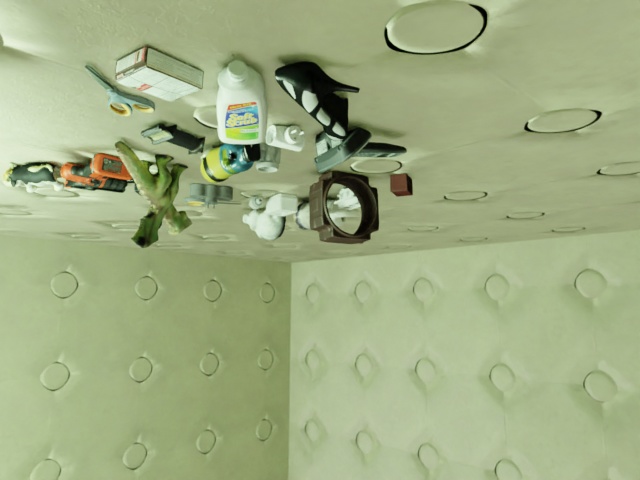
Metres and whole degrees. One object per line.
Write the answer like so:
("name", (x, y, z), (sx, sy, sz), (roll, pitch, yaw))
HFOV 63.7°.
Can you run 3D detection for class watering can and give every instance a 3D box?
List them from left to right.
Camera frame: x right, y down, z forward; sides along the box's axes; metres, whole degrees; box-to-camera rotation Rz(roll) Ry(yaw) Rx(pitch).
("watering can", (0.005, -0.091, 1.805), (0.224, 0.104, 0.348), (-3, -179, 25))

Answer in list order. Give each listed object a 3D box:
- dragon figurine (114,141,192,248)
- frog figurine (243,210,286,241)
("dragon figurine", (-0.449, -0.098, 1.376), (0.122, 0.244, 0.408), (3, 174, 14))
("frog figurine", (-0.219, -0.070, 2.012), (0.159, 0.126, 0.134), (14, 133, -22))
